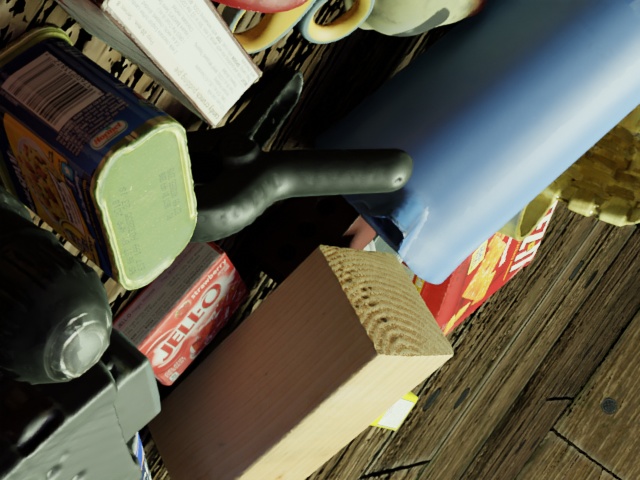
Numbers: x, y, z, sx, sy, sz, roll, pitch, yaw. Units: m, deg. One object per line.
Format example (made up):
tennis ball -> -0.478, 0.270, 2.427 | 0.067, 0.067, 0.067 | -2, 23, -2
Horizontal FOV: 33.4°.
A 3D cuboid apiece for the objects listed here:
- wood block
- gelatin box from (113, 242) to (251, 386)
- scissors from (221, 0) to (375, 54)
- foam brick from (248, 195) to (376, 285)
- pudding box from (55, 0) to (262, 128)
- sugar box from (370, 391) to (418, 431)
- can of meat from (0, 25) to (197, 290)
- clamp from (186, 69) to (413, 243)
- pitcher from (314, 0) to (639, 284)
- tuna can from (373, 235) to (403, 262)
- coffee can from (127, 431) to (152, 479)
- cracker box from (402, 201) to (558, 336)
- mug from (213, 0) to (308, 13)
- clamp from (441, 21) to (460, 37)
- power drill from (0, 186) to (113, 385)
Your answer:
wood block -> -0.019, 0.105, 0.756 | 0.090, 0.091, 0.206 | 7, 136, -50
gelatin box -> -0.091, 0.048, 0.709 | 0.089, 0.030, 0.073 | -49, 156, -12
scissors -> 0.027, -0.156, 0.545 | 0.202, 0.016, 0.096 | -35, 157, 35
foam brick -> -0.005, 0.001, 0.780 | 0.078, 0.053, 0.051 | -50, 157, -10
pudding box -> -0.082, -0.102, 0.440 | 0.039, 0.090, 0.113 | -52, 157, -2
sugar box -> 0.020, 0.121, 0.944 | 0.048, 0.093, 0.176 | -54, 157, -2
can of meat -> -0.106, -0.035, 0.496 | 0.057, 0.084, 0.102 | -42, 154, -25
clamp -> -0.047, -0.047, 0.603 | 0.171, 0.120, 0.039 | -16, 128, -23
pitcher -> 0.125, -0.096, 0.717 | 0.243, 0.149, 0.144 | -40, 143, 16
tuna can -> 0.049, -0.003, 0.899 | 0.086, 0.034, 0.086 | -42, 154, -26
coffee can -> -0.153, 0.151, 0.644 | 0.102, 0.103, 0.140 | -42, 154, -26
cracker box -> 0.155, -0.002, 1.053 | 0.213, 0.072, 0.164 | -34, 150, -40
mug -> -0.027, -0.163, 0.480 | 0.117, 0.093, 0.082 | -82, -167, -51
clamp -> 0.153, -0.216, 0.741 | 0.164, 0.036, 0.210 | -49, 175, -18
power drill -> -0.129, -0.063, 0.312 | 0.057, 0.185, 0.188 | -30, 138, -44
